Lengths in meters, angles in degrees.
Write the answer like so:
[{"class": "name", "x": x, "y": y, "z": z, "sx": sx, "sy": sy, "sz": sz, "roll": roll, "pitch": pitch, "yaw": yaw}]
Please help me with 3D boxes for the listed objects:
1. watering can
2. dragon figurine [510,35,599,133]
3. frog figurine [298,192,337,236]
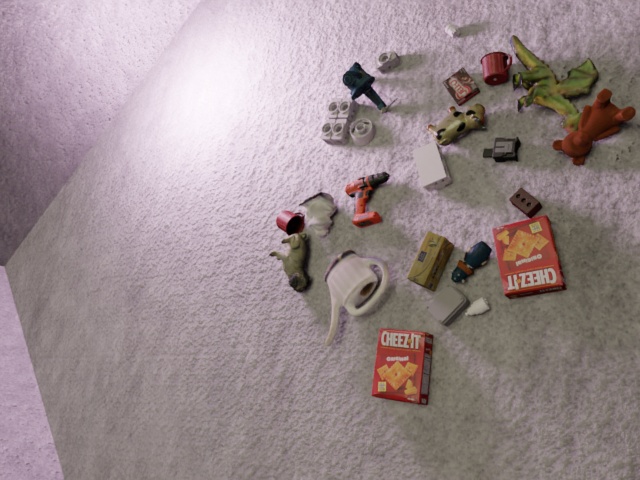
[{"class": "watering can", "x": 0.088, "y": 0.182, "z": 1.790, "sx": 0.346, "sy": 0.103, "sz": 0.228, "roll": -48, "pitch": 51, "yaw": 9}, {"class": "dragon figurine", "x": 0.753, "y": -0.518, "z": 1.650, "sx": 0.242, "sy": 0.120, "sz": 0.417, "roll": -5, "pitch": 69, "yaw": 15}, {"class": "frog figurine", "x": 0.006, "y": -0.100, "z": 1.986, "sx": 0.136, "sy": 0.124, "sz": 0.159, "roll": -26, "pitch": 95, "yaw": 15}]
